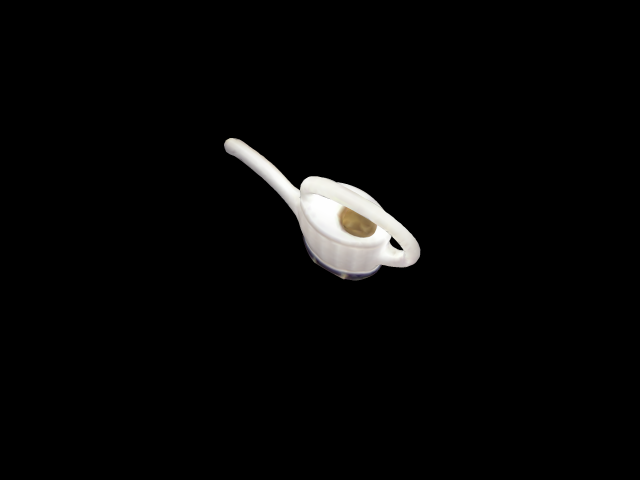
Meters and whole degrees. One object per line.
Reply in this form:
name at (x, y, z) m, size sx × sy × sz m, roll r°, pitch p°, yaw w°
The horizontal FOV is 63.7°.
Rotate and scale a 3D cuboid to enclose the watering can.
watering can at (0.003, -0.043, 0.850) m, size 0.349 × 0.105 × 0.220 m, roll 29°, pitch -22°, yaw 14°
